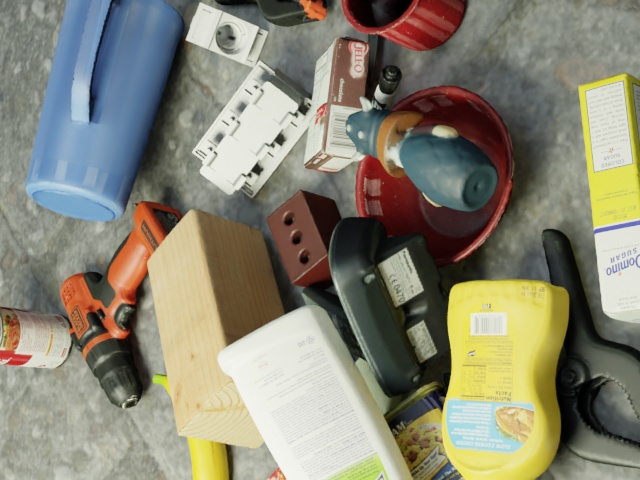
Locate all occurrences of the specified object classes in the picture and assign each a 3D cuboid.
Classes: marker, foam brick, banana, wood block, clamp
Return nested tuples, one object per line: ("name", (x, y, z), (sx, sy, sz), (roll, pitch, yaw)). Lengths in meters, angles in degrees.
("marker", (0.055, -0.121, 0.968), (0.121, 0.020, 0.020), (107, 151, -65))
("foam brick", (-0.007, 0.001, 1.022), (0.053, 0.051, 0.078), (-39, 59, 28))
("banana", (-0.122, 0.213, 1.088), (0.070, 0.037, 0.198), (-46, 53, 44))
("wood block", (-0.092, 0.082, 1.019), (0.090, 0.090, 0.206), (-46, 43, 30))
("clamp", (0.205, 0.098, 0.838), (0.210, 0.036, 0.165), (36, 105, 42))
("clamp", (-0.043, -0.284, 1.119), (0.172, 0.039, 0.120), (34, 108, 41))

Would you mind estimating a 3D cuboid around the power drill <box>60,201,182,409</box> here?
("power drill", (-0.204, 0.065, 1.168), (0.188, 0.057, 0.184), (-48, 55, 22))

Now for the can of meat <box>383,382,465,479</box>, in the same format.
("can of meat", (0.083, 0.183, 0.892), (0.102, 0.057, 0.084), (-37, 66, 6))

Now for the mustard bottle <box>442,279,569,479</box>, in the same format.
("mustard bottle", (0.140, 0.128, 0.824), (0.096, 0.058, 0.191), (-4, 76, 41))

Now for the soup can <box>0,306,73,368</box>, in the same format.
("soup can", (-0.350, 0.114, 1.249), (0.069, 0.102, 0.068), (-9, 75, 38))

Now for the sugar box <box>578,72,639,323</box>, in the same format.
("sugar box", (0.239, -0.027, 0.799), (0.048, 0.093, 0.176), (-10, 74, 38))

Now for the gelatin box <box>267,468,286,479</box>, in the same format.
("gelatin box", (-0.016, 0.252, 0.993), (0.073, 0.030, 0.089), (-49, 55, 22))

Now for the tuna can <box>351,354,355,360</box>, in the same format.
("tuna can", (-0.006, 0.135, 1.006), (0.086, 0.033, 0.086), (-9, 76, 38))

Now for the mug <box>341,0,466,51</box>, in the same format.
("mug", (0.078, -0.233, 0.980), (0.093, 0.081, 0.117), (-25, 66, 33))

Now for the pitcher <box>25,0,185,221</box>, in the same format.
("pitcher", (-0.239, -0.152, 1.155), (0.145, 0.149, 0.243), (-4, 68, 43))

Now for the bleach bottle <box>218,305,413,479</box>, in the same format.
("bleach bottle", (0.014, 0.182, 0.850), (0.102, 0.068, 0.251), (-29, 71, 6))

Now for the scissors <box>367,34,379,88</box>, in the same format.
("scissors", (0.042, -0.253, 1.057), (0.096, 0.016, 0.202), (16, 92, 42))

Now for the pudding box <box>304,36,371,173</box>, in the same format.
("pudding box", (0.016, -0.126, 1.010), (0.090, 0.039, 0.113), (155, 123, -78))

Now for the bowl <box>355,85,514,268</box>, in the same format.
("bowl", (0.110, -0.050, 0.934), (0.162, 0.055, 0.162), (-9, 75, 38))
